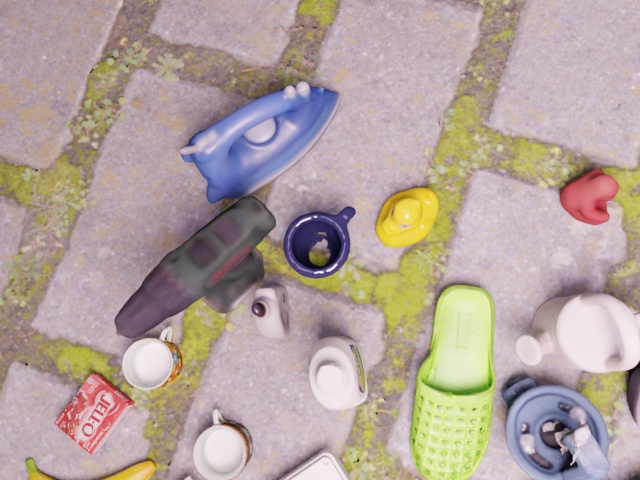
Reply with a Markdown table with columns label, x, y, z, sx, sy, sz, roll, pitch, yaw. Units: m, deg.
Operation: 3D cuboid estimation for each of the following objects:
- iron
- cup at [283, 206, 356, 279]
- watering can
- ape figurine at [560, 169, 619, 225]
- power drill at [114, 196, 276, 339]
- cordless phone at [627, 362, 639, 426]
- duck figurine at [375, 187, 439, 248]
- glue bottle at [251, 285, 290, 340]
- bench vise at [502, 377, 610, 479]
| label | x | y | z | sx | sy | sz | roll | pitch | yaw |
| --- | --- | --- | --- | --- | --- | --- | --- | --- | --- |
| iron | -0.082 | -0.167 | 0.824 | 0.258 | 0.141 | 0.118 | -34 | 80 | -2 |
| cup | 0.007 | 0.003 | 0.814 | 0.091 | 0.095 | 0.118 | 43 | 86 | 9 |
| watering can | 0.337 | 0.121 | 0.722 | 0.173 | 0.194 | 0.101 | -36 | 80 | -2 |
| ape figurine | 0.384 | -0.065 | 0.800 | 0.076 | 0.092 | 0.078 | 17 | 82 | 7 |
| power drill | -0.146 | 0.045 | 0.761 | 0.075 | 0.208 | 0.230 | 43 | 86 | 10 |
| cordless phone | 0.479 | 0.189 | 0.705 | 0.147 | 0.185 | 0.094 | -14 | 80 | 2 |
| duck figurine | 0.126 | -0.038 | 0.817 | 0.104 | 0.086 | 0.077 | -40 | 80 | -3 |
| glue bottle | -0.069 | 0.095 | 0.765 | 0.037 | 0.173 | 0.078 | -5 | 80 | 4 |
| bench vise | 0.317 | 0.264 | 0.687 | 0.207 | 0.220 | 0.121 | 44 | 86 | 9 |
